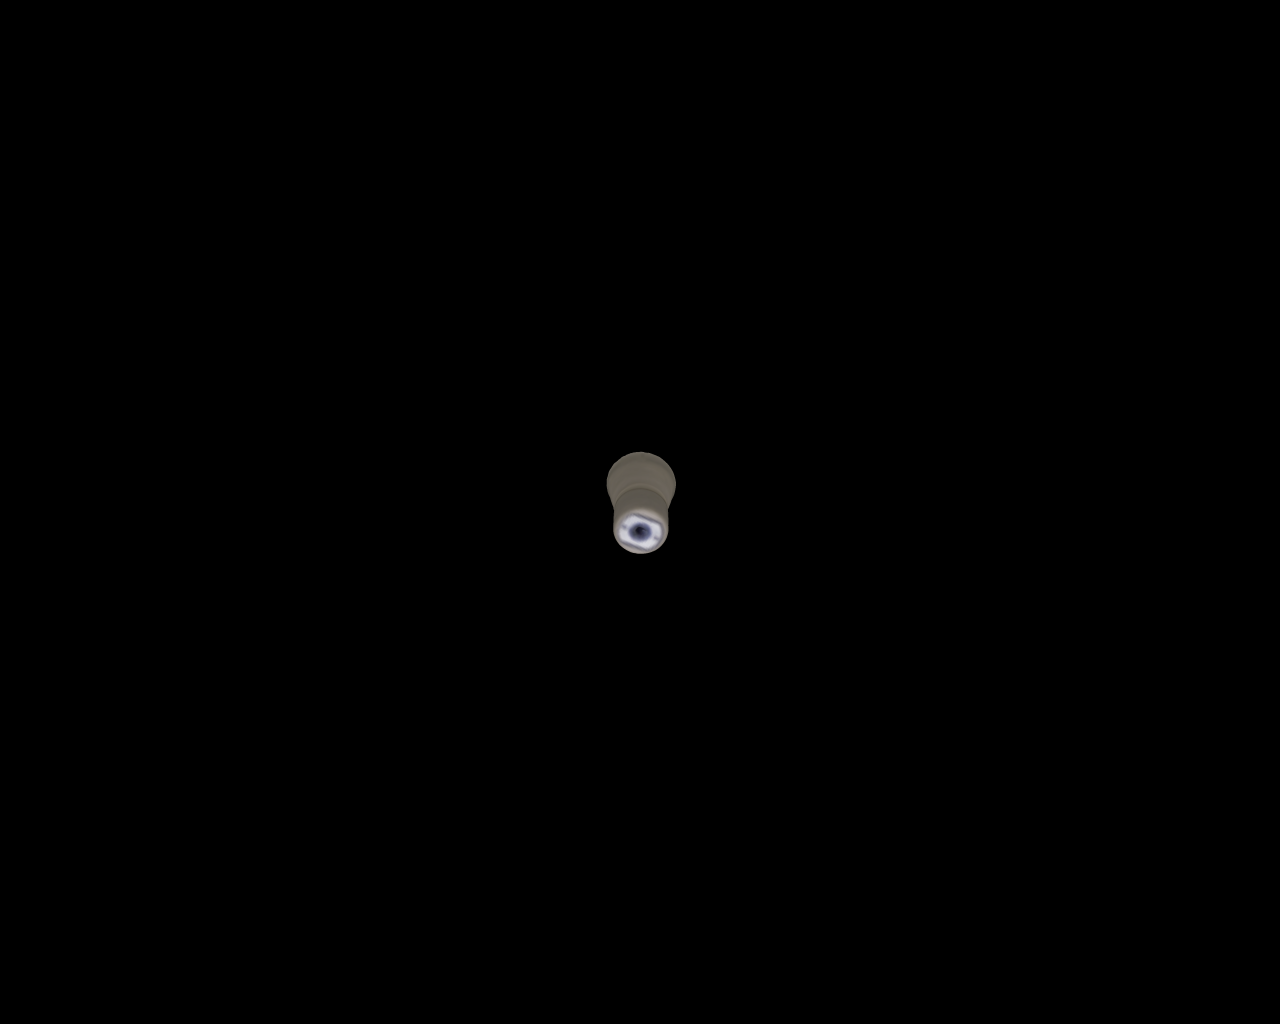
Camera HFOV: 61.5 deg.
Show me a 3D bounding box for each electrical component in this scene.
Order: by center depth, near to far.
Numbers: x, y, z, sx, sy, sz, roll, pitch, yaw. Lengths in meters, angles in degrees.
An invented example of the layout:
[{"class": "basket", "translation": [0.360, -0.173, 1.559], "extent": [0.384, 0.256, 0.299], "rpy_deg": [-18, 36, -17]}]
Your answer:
[{"class": "electrical component", "translation": [0.001, -0.003, 0.650], "extent": [0.044, 0.044, 0.065], "rpy_deg": [0, 30, 0]}]
